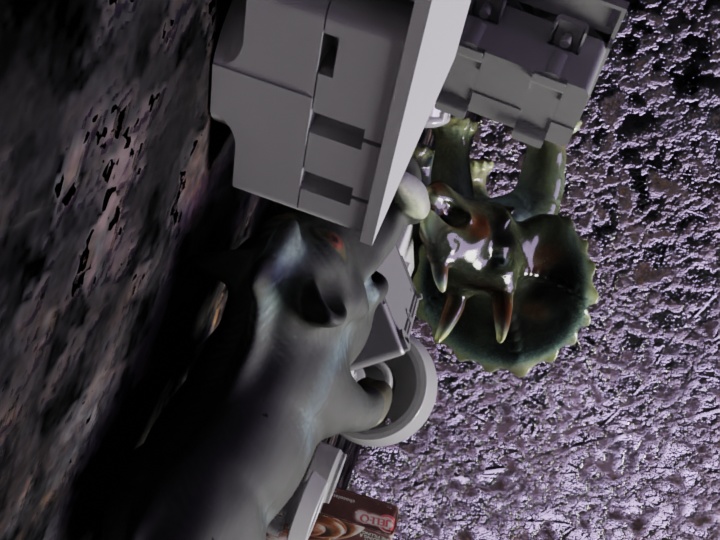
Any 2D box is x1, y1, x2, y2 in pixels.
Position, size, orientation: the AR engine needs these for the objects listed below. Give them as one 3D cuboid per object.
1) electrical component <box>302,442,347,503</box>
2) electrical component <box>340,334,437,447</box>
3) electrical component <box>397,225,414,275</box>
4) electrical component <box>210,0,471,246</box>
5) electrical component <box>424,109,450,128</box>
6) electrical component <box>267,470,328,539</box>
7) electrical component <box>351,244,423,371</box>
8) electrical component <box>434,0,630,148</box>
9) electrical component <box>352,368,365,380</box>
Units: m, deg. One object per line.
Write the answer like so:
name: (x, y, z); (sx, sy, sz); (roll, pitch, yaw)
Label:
electrical component: (-0.043, 0.152, 0.832); (0.045, 0.055, 0.045); (20, 90, -85)
electrical component: (0.010, 0.096, 0.915); (0.060, 0.108, 0.108); (49, 61, -77)
electrical component: (0.000, 0.000, 0.678); (0.096, 0.061, 0.061); (98, 13, -66)
electrical component: (0.006, -0.112, 0.322); (0.186, 0.060, 0.105); (103, 8, -51)
electrical component: (0.044, -0.131, 0.741); (0.048, 0.048, 0.062); (-58, 161, -67)
electrical component: (-0.054, 0.150, 0.710); (0.048, 0.055, 0.066); (-63, 171, -55)
electrical component: (-0.011, 0.006, 0.516); (0.096, 0.061, 0.061); (-64, 134, -72)
electrical component: (0.058, -0.112, 0.525); (0.078, 0.121, 0.063); (102, 12, -56)
electrical component: (-0.018, 0.070, 0.848); (0.066, 0.048, 0.055); (-63, 164, -53)
